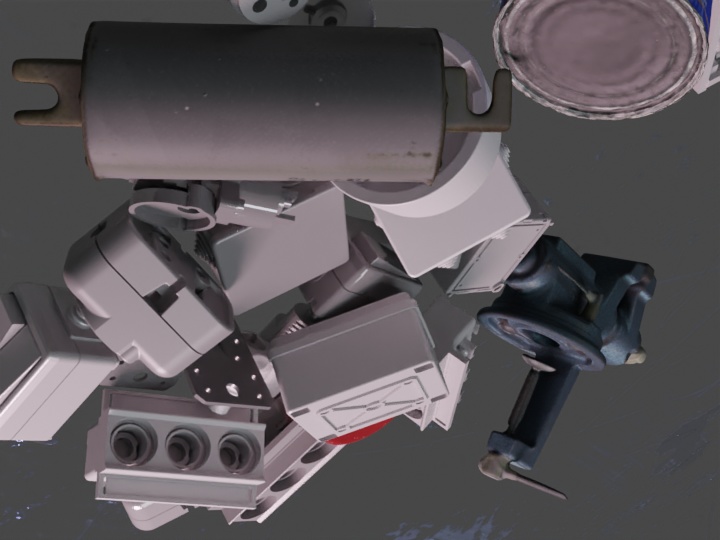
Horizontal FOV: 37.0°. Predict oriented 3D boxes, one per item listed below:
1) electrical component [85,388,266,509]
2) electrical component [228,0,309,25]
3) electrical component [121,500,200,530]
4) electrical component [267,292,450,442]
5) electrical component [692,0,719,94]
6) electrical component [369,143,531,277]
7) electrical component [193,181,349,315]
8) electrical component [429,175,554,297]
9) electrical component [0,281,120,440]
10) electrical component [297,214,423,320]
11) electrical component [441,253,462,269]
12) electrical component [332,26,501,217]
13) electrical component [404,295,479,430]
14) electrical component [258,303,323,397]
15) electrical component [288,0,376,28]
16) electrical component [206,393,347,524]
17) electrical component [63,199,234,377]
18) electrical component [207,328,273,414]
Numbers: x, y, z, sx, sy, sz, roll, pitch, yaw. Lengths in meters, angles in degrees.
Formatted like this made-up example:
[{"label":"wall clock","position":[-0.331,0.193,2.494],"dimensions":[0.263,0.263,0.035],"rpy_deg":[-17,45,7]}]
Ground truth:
[{"label":"electrical component","position":[-0.139,0.137,0.807],"dimensions":[0.121,0.078,0.063],"rpy_deg":[11,156,-28]},{"label":"electrical component","position":[-0.051,-0.149,0.506],"dimensions":[0.045,0.055,0.045],"rpy_deg":[-25,150,-15]},{"label":"electrical component","position":[-0.152,0.163,0.880],"dimensions":[0.095,0.053,0.059],"rpy_deg":[-25,150,-16]},{"label":"electrical component","position":[0.002,0.073,0.770],"dimensions":[0.109,0.056,0.108],"rpy_deg":[-20,158,3]},{"label":"electrical component","position":[0.220,-0.198,0.667],"dimensions":[0.062,0.089,0.150],"rpy_deg":[-28,151,-9]},{"label":"electrical component","position":[0.053,-0.055,0.703],"dimensions":[0.100,0.099,0.048],"rpy_deg":[-29,-179,10]},{"label":"electrical component","position":[-0.058,-0.028,0.688],"dimensions":[0.100,0.048,0.099],"rpy_deg":[-26,150,-13]},{"label":"electrical component","position":[0.088,-0.025,0.828],"dimensions":[0.062,0.061,0.096],"rpy_deg":[-4,140,-42]},{"label":"electrical component","position":[-0.199,0.052,0.655],"dimensions":[0.096,0.061,0.061],"rpy_deg":[-46,149,21]},{"label":"electrical component","position":[0.000,0.000,0.776],"dimensions":[0.061,0.061,0.096],"rpy_deg":[-44,150,18]},{"label":"electrical component","position":[0.058,-0.045,0.769],"dimensions":[0.079,0.044,0.077],"rpy_deg":[-87,-170,-83]},{"label":"electrical component","position":[0.032,-0.083,0.641],"dimensions":[0.108,0.108,0.060],"rpy_deg":[-39,157,11]},{"label":"electrical component","position":[0.063,0.082,0.961],"dimensions":[0.063,0.079,0.121],"rpy_deg":[-44,158,-29]},{"label":"electrical component","position":[-0.054,0.056,0.826],"dimensions":[0.081,0.043,0.043],"rpy_deg":[-45,149,20]},{"label":"electrical component","position":[-0.010,-0.125,0.597],"dimensions":[0.048,0.048,0.062],"rpy_deg":[-34,158,1]},{"label":"electrical component","position":[-0.076,0.160,0.942],"dimensions":[0.121,0.063,0.079],"rpy_deg":[-45,149,20]},{"label":"electrical component","position":[-0.128,0.014,0.640],"dimensions":[0.059,0.053,0.095],"rpy_deg":[-37,113,8]},{"label":"electrical component","position":[-0.093,0.078,0.796],"dimensions":[0.043,0.043,0.062],"rpy_deg":[8,119,-50]}]
